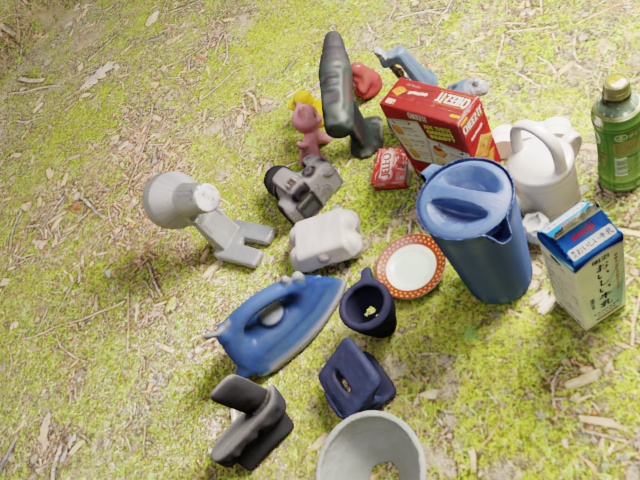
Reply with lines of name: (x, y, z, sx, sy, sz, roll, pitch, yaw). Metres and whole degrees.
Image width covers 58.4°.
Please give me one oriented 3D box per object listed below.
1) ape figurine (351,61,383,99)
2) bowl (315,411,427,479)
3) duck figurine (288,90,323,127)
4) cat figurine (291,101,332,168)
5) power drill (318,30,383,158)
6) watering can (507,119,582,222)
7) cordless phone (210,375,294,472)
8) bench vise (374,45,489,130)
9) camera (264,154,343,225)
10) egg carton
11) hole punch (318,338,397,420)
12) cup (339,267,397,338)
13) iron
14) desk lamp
ape figurine: (0.093, -0.360, 1.273, 0.076, 0.092, 0.078, -11, 55, 24)
bowl: (0.083, 0.338, 0.827, 0.167, 0.075, 0.167, -15, 54, 21)
duck figurine: (-0.023, -0.306, 1.308, 0.104, 0.086, 0.077, -7, 57, 26)
cat figurine: (-0.028, -0.239, 1.245, 0.067, 0.118, 0.128, -6, 57, 27)
power drill: (0.058, -0.277, 1.161, 0.075, 0.209, 0.229, -13, 54, 22)
watering can: (0.342, -0.108, 0.895, 0.100, 0.195, 0.173, 16, 69, 36)
cordless phone: (-0.139, 0.284, 0.917, 0.148, 0.186, 0.093, -48, 49, -6)
bench vise: (0.201, -0.300, 1.085, 0.207, 0.220, 0.121, -17, 53, 19)
camera: (-0.051, -0.122, 1.192, 0.143, 0.101, 0.136, -48, 49, -6)
egg carton: (0.010, 0.004, 1.094, 0.150, 0.070, 0.107, -19, 52, 18)
hole punch: (0.051, 0.227, 0.908, 0.101, 0.091, 0.108, -41, 49, 0)
cup: (0.090, 0.113, 0.959, 0.091, 0.095, 0.117, -13, 55, 23)
iron: (-0.080, 0.126, 1.016, 0.258, 0.142, 0.118, -40, 49, 0)
desk lamp: (-0.231, -0.051, 1.172, 0.202, 0.214, 0.118, 11, 66, 35)
